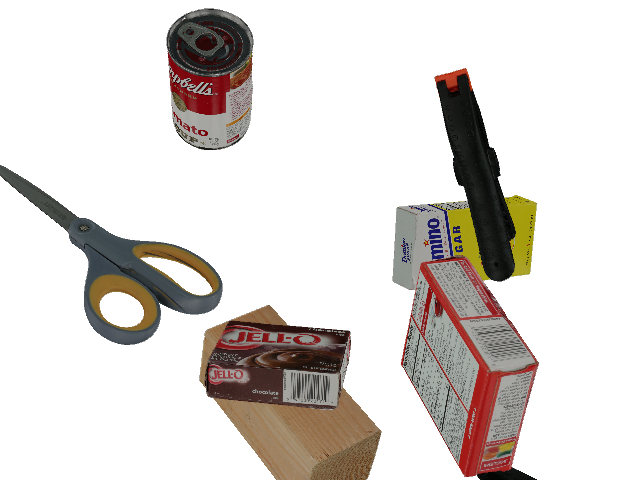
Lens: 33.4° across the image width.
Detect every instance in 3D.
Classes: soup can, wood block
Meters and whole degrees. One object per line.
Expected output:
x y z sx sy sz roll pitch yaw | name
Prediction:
-0.090 -0.130 0.873 0.068 0.068 0.102 0 -31 -5 | soup can
-0.037 0.178 1.157 0.090 0.090 0.206 -21 50 -31 | wood block

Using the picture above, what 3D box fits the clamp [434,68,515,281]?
0.129 -0.051 0.873 0.039 0.171 0.120 -19 21 10 | clamp

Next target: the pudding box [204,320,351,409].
-0.034 0.104 0.910 0.113 0.039 0.090 6 20 5 | pudding box

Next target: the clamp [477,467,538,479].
0.206 0.240 0.844 0.210 0.036 0.164 0 33 25 | clamp

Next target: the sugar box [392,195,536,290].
0.170 0.002 1.250 0.175 0.093 0.048 -8 18 -31 | sugar box

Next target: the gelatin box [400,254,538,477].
0.074 0.063 0.545 0.030 0.073 0.089 -7 37 -17 | gelatin box

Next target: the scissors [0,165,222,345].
-0.161 0.009 0.702 0.202 0.016 0.096 22 43 16 | scissors
